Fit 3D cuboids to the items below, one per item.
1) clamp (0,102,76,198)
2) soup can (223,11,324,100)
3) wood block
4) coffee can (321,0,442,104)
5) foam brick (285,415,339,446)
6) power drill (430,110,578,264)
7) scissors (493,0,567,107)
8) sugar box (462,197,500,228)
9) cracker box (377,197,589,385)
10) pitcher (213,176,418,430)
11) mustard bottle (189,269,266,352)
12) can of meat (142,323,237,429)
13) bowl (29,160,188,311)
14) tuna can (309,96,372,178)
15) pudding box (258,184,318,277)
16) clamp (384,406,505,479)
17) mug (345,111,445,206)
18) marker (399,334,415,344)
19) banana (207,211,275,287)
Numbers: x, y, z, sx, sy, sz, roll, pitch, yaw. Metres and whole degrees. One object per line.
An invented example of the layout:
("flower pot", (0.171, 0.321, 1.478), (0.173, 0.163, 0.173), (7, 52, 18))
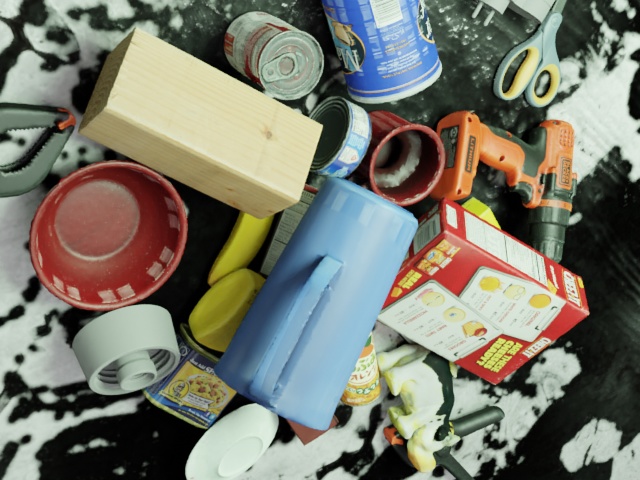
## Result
("clamp", (-0.332, -0.076, 1.006), (0.210, 0.036, 0.164), (-36, 124, -10))
("soup can", (-0.048, -0.185, 1.060), (0.068, 0.102, 0.068), (-11, 116, -23))
("wood block", (-0.114, -0.108, 1.033), (0.205, 0.090, 0.090), (26, 69, -23))
("coffee can", (0.060, -0.226, 1.096), (0.102, 0.103, 0.140), (-27, 121, -13))
("foam brick", (-0.024, 0.196, 1.277), (0.051, 0.053, 0.078), (-35, 122, -9))
("power drill", (0.218, -0.065, 1.245), (0.187, 0.057, 0.184), (12, 79, -31))
("scissors", (0.279, -0.241, 1.251), (0.096, 0.016, 0.202), (35, 94, -34))
("sugar box", (0.199, 0.042, 1.323), (0.093, 0.048, 0.176), (-39, 123, -6))
("cracker box", (0.175, 0.062, 1.240), (0.213, 0.072, 0.164), (28, 129, -21))
("pitcher", (0.000, 0.062, 1.085), (0.144, 0.149, 0.243), (26, 92, -35))
("mustard bottle", (-0.052, 0.105, 1.206), (0.096, 0.058, 0.191), (-43, 135, 12))
("can of meat", (-0.139, 0.155, 1.198), (0.102, 0.057, 0.084), (36, 96, -33))
("bowl", (-0.219, -0.012, 1.082), (0.161, 0.055, 0.162), (-11, 116, -22))
("tuna can", (0.016, -0.108, 1.138), (0.033, 0.086, 0.086), (22, 101, -34))
("pudding box", (-0.008, 0.002, 1.179), (0.090, 0.039, 0.113), (23, 100, 4))
("clamp", (0.160, 0.277, 1.413), (0.171, 0.039, 0.120), (3, 101, -22))
("mug", (0.069, -0.087, 1.176), (0.117, 0.082, 0.093), (-41, 124, -5))
("marker", (0.127, 0.135, 1.344), (0.020, 0.020, 0.121), (-45, 124, -2))
("banana", (-0.080, -0.038, 1.154), (0.069, 0.037, 0.198), (3, 111, -10))
